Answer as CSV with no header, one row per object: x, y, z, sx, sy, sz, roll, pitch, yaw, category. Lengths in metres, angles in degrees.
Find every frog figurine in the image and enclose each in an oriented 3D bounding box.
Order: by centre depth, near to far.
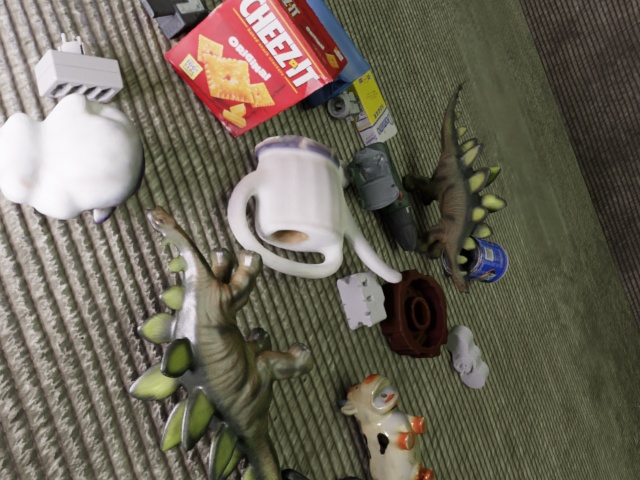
-0.274,-0.092,0.546,0.158,0.123,0.138,21,79,-56,frog figurine

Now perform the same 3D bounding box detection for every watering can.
0.003,-0.042,0.836,0.346,0.103,0.228,15,64,-39,watering can
